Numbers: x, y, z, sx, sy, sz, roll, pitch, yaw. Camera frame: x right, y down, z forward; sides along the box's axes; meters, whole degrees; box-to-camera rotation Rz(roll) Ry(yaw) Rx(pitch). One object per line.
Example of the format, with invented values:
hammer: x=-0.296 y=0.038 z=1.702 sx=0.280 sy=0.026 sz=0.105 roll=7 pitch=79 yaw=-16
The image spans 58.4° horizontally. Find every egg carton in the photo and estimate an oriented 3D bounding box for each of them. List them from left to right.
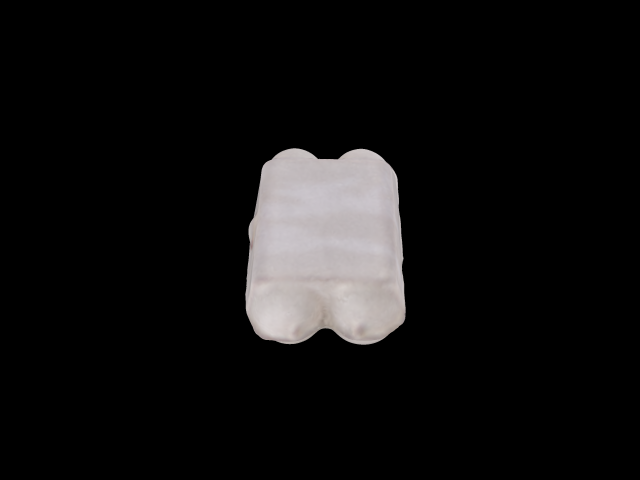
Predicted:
egg carton: x=0.004 y=0.001 z=0.400 sx=0.107 sy=0.069 sz=0.150 roll=0 pitch=58 yaw=0
